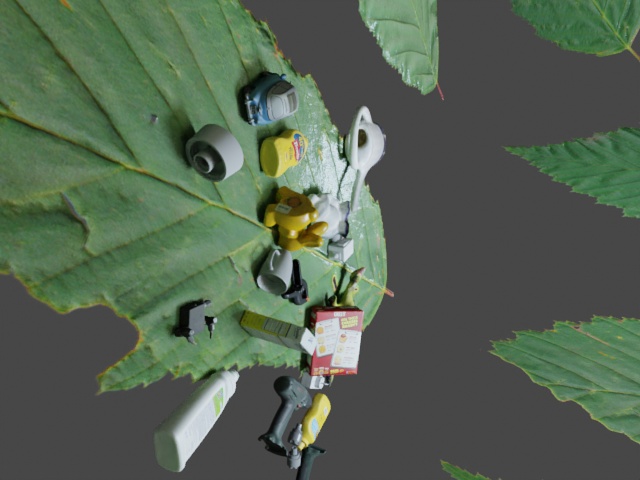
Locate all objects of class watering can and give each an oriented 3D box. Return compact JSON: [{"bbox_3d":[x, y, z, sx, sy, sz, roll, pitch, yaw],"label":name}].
[{"bbox_3d":[0.145,-0.280,1.751,0.226,0.104,0.344,-23,118,-63],"label":"watering can"}]

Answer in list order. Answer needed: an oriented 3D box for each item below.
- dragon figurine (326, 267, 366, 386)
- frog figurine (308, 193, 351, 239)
[{"bbox_3d":[0.092,0.292,1.847,0.244,0.122,0.407,-25,130,-72],"label":"dragon figurine"},{"bbox_3d":[0.005,-0.078,1.545,0.159,0.123,0.137,16,92,-30],"label":"frog figurine"}]
